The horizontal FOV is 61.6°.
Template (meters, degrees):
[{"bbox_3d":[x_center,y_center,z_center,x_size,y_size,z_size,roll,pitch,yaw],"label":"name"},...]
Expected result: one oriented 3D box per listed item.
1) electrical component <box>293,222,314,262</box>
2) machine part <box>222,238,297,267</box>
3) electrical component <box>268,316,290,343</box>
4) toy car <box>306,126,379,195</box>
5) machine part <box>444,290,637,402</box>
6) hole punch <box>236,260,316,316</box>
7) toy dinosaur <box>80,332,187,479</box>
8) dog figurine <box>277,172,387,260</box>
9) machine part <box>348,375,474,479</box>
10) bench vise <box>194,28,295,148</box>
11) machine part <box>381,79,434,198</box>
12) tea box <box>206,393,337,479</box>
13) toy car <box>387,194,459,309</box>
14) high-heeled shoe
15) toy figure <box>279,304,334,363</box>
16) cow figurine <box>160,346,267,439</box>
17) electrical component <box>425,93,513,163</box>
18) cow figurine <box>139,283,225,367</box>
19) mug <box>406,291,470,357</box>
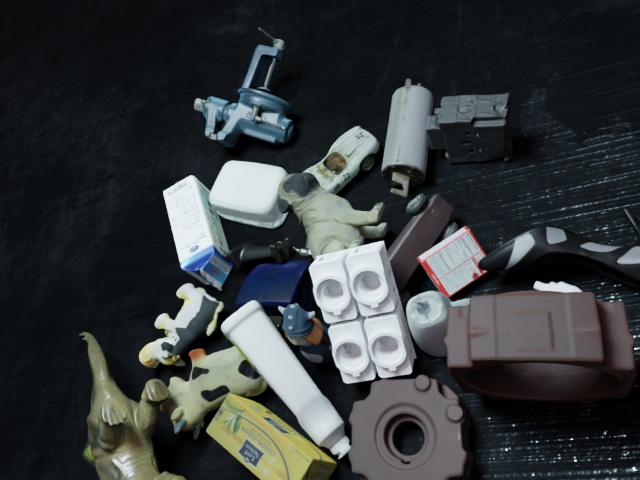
[{"bbox_3d":[-0.001,-0.004,0.945,0.078,0.045,0.102,2,65,27],"label":"electrical component"},{"bbox_3d":[-0.107,0.021,0.953,0.139,0.084,0.039,-4,100,40],"label":"machine part"},{"bbox_3d":[-0.068,0.149,0.883,0.094,0.063,0.021,-4,52,30],"label":"electrical component"},{"bbox_3d":[0.023,-0.124,0.991,0.202,0.056,0.074,-43,55,-2],"label":"toy car"},{"bbox_3d":[0.264,0.134,0.655,0.201,0.201,0.087,-5,59,23],"label":"machine part"},{"bbox_3d":[-0.070,0.083,0.907,0.142,0.092,0.116,-6,58,26],"label":"hole punch"},{"bbox_3d":[-0.311,0.309,0.839,0.198,0.105,0.472,-53,50,34],"label":"toy dinosaur"},{"bbox_3d":[-0.005,-0.013,0.885,0.191,0.121,0.172,20,61,19],"label":"dog figurine"},{"bbox_3d":[0.122,0.272,0.737,0.179,0.056,0.179,-11,61,21],"label":"machine part"},{"bbox_3d":[-0.141,-0.302,1.111,0.224,0.128,0.240,19,91,23],"label":"bench vise"},{"bbox_3d":[0.157,-0.183,0.949,0.079,0.079,0.243,-2,64,24],"label":"machine part"},{"bbox_3d":[-0.071,0.302,0.785,0.170,0.098,0.068,28,79,31],"label":"tea box"},{"bbox_3d":[0.139,0.018,0.847,0.202,0.089,0.053,-55,11,-10],"label":"toy car"},{"bbox_3d":[0.358,0.046,0.735,0.249,0.086,0.145,-21,63,14],"label":"high-heeled shoe"},{"bbox_3d":[-0.015,0.143,0.808,0.064,0.154,0.058,-20,55,13],"label":"toy figure"},{"bbox_3d":[-0.174,0.240,0.876,0.195,0.085,0.127,-20,55,10],"label":"cow figurine"},{"bbox_3d":[0.245,-0.180,0.883,0.134,0.114,0.058,2,61,26],"label":"electrical component"},{"bbox_3d":[-0.242,0.167,0.955,0.098,0.068,0.167,29,79,27],"label":"cow figurine"},{"bbox_3d":[0.174,0.112,0.766,0.110,0.107,0.081,-19,59,17],"label":"mug"}]
